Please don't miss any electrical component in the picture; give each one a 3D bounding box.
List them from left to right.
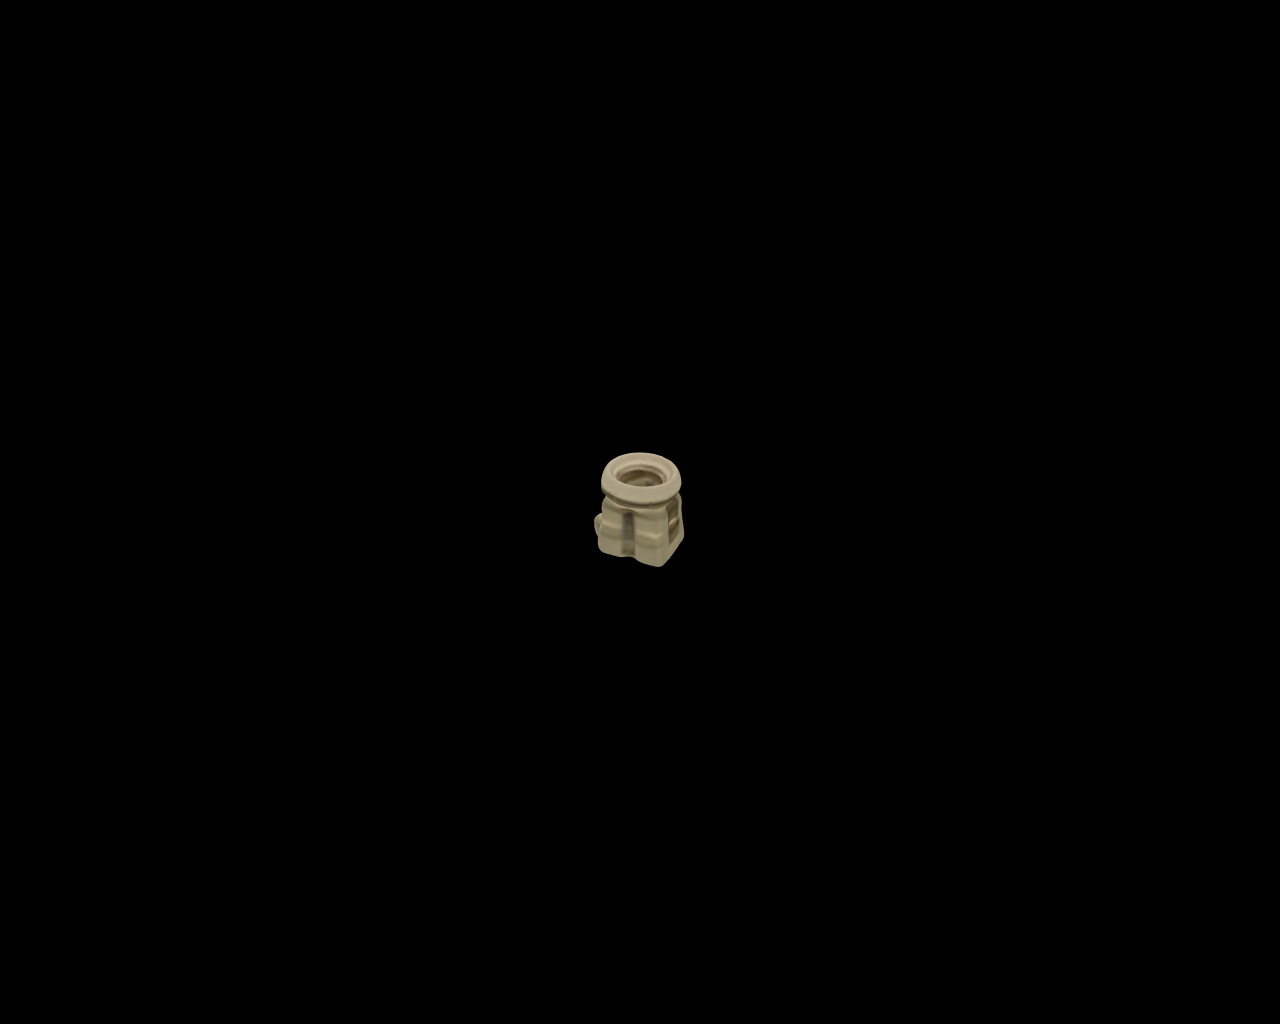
[{"bbox_3d":[0.001,-0.003,0.650,0.066,0.055,0.048,14,36,20],"label":"electrical component"}]
